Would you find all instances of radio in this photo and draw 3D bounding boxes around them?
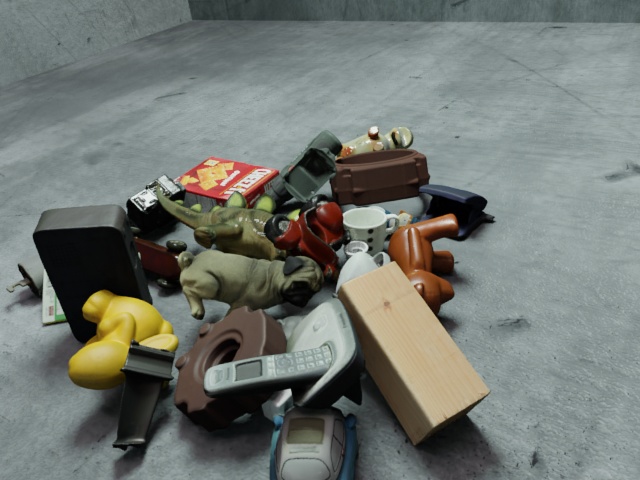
[{"bbox_3d":[-0.363,0.056,0.881,0.131,0.229,0.073,-8,35,-6],"label":"radio"}]

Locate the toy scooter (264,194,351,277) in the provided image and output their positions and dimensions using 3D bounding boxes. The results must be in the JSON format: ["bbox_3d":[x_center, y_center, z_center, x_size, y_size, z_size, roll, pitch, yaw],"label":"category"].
[{"bbox_3d":[-0.002,-0.003,0.925,0.135,0.075,0.184,46,37,12],"label":"toy scooter"}]

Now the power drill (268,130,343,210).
[{"bbox_3d":[-0.039,-0.129,1.122,0.232,0.086,0.207,-46,7,3],"label":"power drill"}]

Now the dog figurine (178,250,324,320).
[{"bbox_3d":[-0.108,0.051,0.847,0.190,0.172,0.121,-31,36,22],"label":"dog figurine"}]

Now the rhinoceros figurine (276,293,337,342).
[{"bbox_3d":[0.026,0.135,0.819,0.190,0.073,0.112,-14,33,-7],"label":"rhinoceros figurine"}]

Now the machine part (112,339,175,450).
[{"bbox_3d":[-0.241,0.210,0.724,0.039,0.084,0.139,-13,57,44],"label":"machine part"}]

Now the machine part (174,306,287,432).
[{"bbox_3d":[-0.127,0.173,0.750,0.179,0.056,0.179,-27,33,19],"label":"machine part"}]

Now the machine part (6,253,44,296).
[{"bbox_3d":[-0.502,0.039,1.075,0.079,0.079,0.243,24,45,39],"label":"machine part"}]

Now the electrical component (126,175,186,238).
[{"bbox_3d":[-0.357,-0.078,1.180,0.058,0.115,0.134,44,55,7],"label":"electrical component"}]

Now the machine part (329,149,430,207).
[{"bbox_3d":[0.123,-0.140,1.164,0.201,0.087,0.201,-9,17,-2],"label":"machine part"}]

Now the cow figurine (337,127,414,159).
[{"bbox_3d":[0.135,-0.219,1.314,0.195,0.127,0.085,-20,74,10],"label":"cow figurine"}]

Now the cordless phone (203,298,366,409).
[{"bbox_3d":[-0.045,0.143,0.651,0.184,0.088,0.147,-6,24,-7],"label":"cordless phone"}]

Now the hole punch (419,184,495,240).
[{"bbox_3d":[0.266,-0.072,1.078,0.142,0.092,0.116,16,36,38],"label":"hole punch"}]

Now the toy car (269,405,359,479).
[{"bbox_3d":[-0.013,0.248,0.630,0.109,0.102,0.162,-2,31,10],"label":"toy car"}]

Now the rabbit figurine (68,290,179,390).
[{"bbox_3d":[-0.297,0.169,0.797,0.162,0.121,0.173,19,15,0],"label":"rabbit figurine"}]

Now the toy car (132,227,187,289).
[{"bbox_3d":[-0.331,0.031,1.045,0.202,0.089,0.053,15,6,33],"label":"toy car"}]

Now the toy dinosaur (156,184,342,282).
[{"bbox_3d":[-0.150,-0.013,1.026,0.472,0.105,0.198,21,36,13],"label":"toy dinosaur"}]

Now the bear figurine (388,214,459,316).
[{"bbox_3d":[0.177,0.055,0.871,0.132,0.120,0.196,-5,34,-2],"label":"bear figurine"}]

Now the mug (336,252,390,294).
[{"bbox_3d":[0.075,0.060,0.899,0.081,0.109,0.107,29,27,-13],"label":"mug"}]

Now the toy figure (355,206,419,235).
[{"bbox_3d":[0.140,-0.032,1.071,0.155,0.057,0.064,11,82,27],"label":"toy figure"}]
